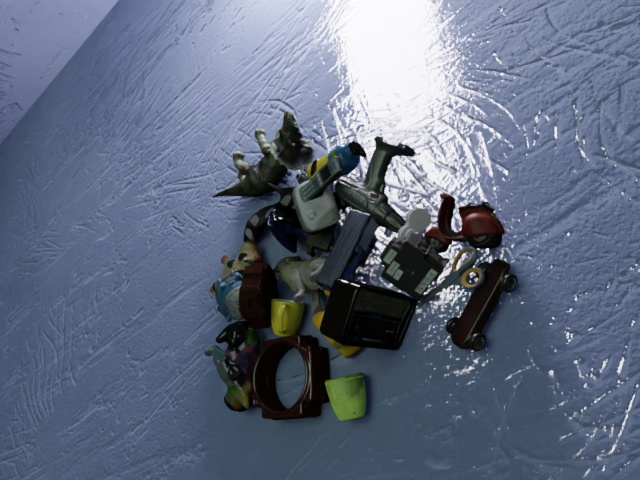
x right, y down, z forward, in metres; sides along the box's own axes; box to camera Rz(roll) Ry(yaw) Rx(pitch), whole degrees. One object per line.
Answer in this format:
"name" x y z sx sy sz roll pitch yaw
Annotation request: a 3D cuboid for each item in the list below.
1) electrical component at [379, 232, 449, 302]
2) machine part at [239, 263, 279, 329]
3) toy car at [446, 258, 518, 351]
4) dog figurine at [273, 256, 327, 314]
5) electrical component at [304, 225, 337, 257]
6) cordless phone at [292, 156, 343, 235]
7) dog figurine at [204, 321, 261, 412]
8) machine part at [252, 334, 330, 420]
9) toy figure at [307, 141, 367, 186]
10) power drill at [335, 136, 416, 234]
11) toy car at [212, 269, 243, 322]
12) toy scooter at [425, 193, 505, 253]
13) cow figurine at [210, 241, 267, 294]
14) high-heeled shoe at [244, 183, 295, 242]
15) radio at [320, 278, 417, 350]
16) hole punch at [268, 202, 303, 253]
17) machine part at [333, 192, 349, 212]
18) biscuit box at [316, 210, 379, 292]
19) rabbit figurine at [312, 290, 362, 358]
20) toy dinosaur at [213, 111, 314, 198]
"electrical component" 0.202 0.053 1.201 0.134 0.058 0.115 37 120 6
"machine part" -0.159 0.148 1.437 0.056 0.179 0.179 -4 71 14
"toy car" 0.339 0.136 1.118 0.202 0.053 0.089 -62 28 2
"dog figurine" -0.029 0.073 1.406 0.172 0.121 0.191 -38 41 2
"electrical component" -0.003 -0.003 1.442 0.078 0.045 0.102 13 72 10
"cordless phone" 0.017 -0.111 1.359 0.184 0.088 0.147 -44 54 44
"dog figurine" -0.205 0.351 1.452 0.191 0.108 0.219 -47 56 13
"machine part" -0.077 0.347 1.359 0.201 0.087 0.201 -17 66 34
"toy figure" 0.042 -0.205 1.460 0.180 0.082 0.089 -36 36 33
"power drill" 0.162 -0.143 1.346 0.232 0.086 0.207 28 100 32
"toy car" -0.225 0.163 1.483 0.109 0.161 0.103 -32 48 -23
"toy scooter" 0.313 -0.044 1.181 0.184 0.075 0.135 -6 81 40
"cow figurine" -0.235 0.093 1.575 0.127 0.085 0.194 27 95 39
"high-heeled shoe" -0.126 -0.053 1.569 0.145 0.086 0.248 30 114 11
"radio" 0.109 0.166 1.178 0.073 0.229 0.131 20 92 45
"hole punch" -0.091 -0.035 1.461 0.142 0.116 0.092 -87 22 -65
"machine part" 0.031 -0.106 1.462 0.139 0.039 0.084 -23 70 29
"biscuit box" 0.065 0.031 1.282 0.063 0.059 0.202 19 76 36
"rabbit figurine" 0.075 0.175 1.298 0.173 0.121 0.163 -43 42 2
"toy dinosaur" -0.165 -0.209 1.611 0.404 0.131 0.192 -48 51 23
